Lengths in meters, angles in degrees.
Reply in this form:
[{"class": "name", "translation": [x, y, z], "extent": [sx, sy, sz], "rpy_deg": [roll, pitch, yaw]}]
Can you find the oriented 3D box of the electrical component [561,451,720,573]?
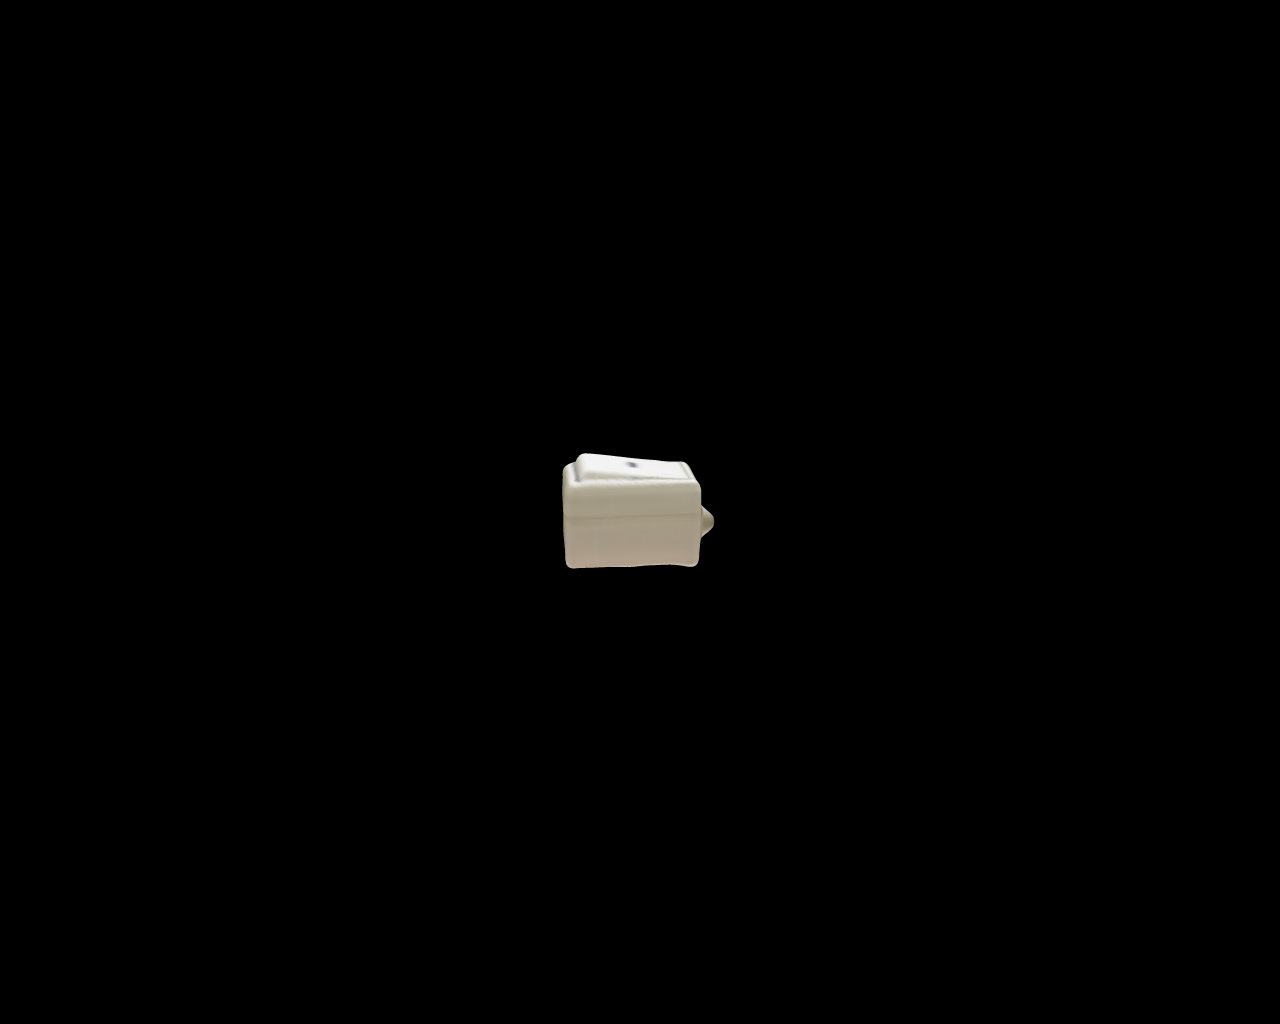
[{"class": "electrical component", "translation": [0.001, -0.003, 0.650], "extent": [0.096, 0.061, 0.062], "rpy_deg": [-1, 16, -5]}]
